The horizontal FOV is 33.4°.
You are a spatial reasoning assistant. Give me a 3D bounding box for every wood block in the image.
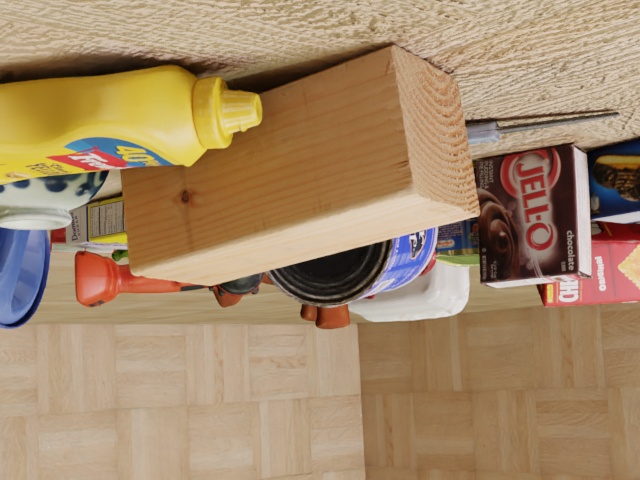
[{"bbox_3d":[-0.017,-0.039,0.667,0.206,0.091,0.090,-15,166,30],"label":"wood block"}]

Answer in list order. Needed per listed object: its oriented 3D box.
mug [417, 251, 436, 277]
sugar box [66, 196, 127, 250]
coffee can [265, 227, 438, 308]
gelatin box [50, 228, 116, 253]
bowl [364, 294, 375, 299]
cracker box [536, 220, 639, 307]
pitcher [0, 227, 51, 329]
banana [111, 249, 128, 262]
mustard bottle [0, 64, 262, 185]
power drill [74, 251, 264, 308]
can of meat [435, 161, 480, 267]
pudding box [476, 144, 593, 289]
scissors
[{"bbox_3d":[0.056,-0.014,0.930,0.093,0.117,0.082,-48,-164,-33],"label":"mug"},{"bbox_3d":[-0.164,-0.019,1.043,0.093,0.048,0.177,4,169,-43],"label":"sugar box"},{"bbox_3d":[0.024,-0.007,0.799,0.103,0.103,0.140,-5,-179,19],"label":"coffee can"},{"bbox_3d":[-0.260,-0.005,1.177,0.073,0.030,0.089,1,172,-14],"label":"gelatin box"},{"bbox_3d":[-0.007,0.001,1.079,0.162,0.055,0.162,25,173,3],"label":"bowl"},{"bbox_3d":[0.305,-0.006,1.002,0.214,0.072,0.164,-3,-159,4],"label":"cracker box"},{"bbox_3d":[-0.356,0.011,0.859,0.243,0.145,0.149,-1,170,11],"label":"pitcher"},{"bbox_3d":[-0.137,0.005,1.202,0.197,0.037,0.070,-7,-153,-13],"label":"banana"},{"bbox_3d":[-0.128,-0.068,0.624,0.192,0.058,0.096,-5,171,12],"label":"mustard bottle"},{"bbox_3d":[-0.150,0.036,1.082,0.187,0.057,0.184,-1,173,-7],"label":"power drill"},{"bbox_3d":[0.133,-0.022,0.979,0.058,0.084,0.102,-6,171,26],"label":"can of meat"},{"bbox_3d":[0.181,-0.019,0.905,0.090,0.113,0.039,-9,168,36],"label":"pudding box"},{"bbox_3d":[0.113,-0.078,0.805,0.201,0.016,0.096,-7,179,-6],"label":"scissors"}]
